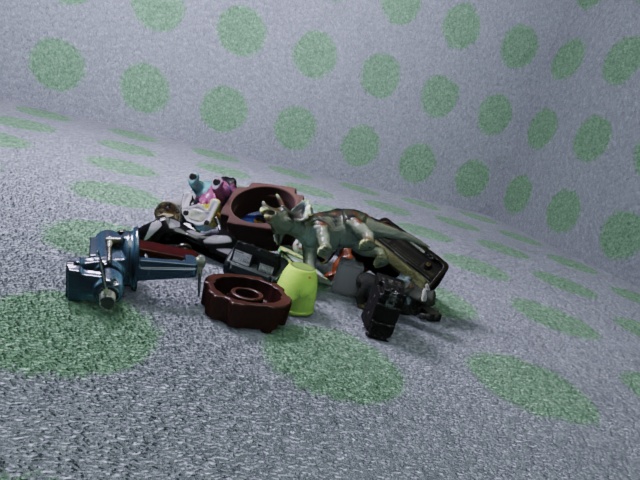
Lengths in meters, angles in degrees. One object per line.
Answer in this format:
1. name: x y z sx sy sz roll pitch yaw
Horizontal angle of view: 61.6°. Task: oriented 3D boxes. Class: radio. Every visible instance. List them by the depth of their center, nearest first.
1. radio: 0.204 0.051 1.365 0.230 0.073 0.131 41 54 20

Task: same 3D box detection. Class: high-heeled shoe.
1. high-heeled shoe: -0.319 0.019 1.279 0.249 0.086 0.145 -13 64 -17

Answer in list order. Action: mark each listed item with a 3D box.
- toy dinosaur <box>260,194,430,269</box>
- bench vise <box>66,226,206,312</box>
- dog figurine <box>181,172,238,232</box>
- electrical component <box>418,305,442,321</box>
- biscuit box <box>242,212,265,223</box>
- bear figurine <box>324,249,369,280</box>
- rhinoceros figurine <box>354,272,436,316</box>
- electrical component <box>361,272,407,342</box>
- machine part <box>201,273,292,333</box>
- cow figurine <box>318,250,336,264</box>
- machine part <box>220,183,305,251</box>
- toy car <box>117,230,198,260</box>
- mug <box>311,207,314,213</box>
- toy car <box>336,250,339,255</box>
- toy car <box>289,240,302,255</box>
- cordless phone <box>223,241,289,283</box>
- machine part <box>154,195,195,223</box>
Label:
1. toy dinosaur: 0.046 -0.023 1.288 0.405 0.131 0.192 -1 50 -19
2. bench vise: -0.326 0.049 0.973 0.240 0.128 0.224 2 16 -22
3. dog figurine: -0.289 -0.098 1.503 0.109 0.191 0.219 8 -9 13
4. electrical component: 0.270 0.181 1.333 0.094 0.021 0.063 7 16 -35
5. biscuit box: -0.149 -0.049 1.569 0.203 0.059 0.063 4 18 20
6. bear figurine: 0.083 0.044 1.463 0.120 0.132 0.196 -10 -1 24
7. rhinoceros figurine: 0.175 0.126 1.259 0.191 0.112 0.073 12 9 20
8. electrical component: 0.134 0.138 1.153 0.058 0.114 0.134 19 13 -6
9. machine part: -0.144 0.118 1.042 0.179 0.056 0.179 14 13 -3
10. cow figurine: -0.001 -0.005 1.478 0.068 0.098 0.167 -5 27 -13
11. machine part: -0.150 -0.063 1.438 0.201 0.087 0.201 8 38 10
12. toy car: -0.355 0.030 1.152 0.202 0.053 0.089 12 24 -31
13. mug: -0.059 -0.054 1.731 0.107 0.109 0.081 -13 34 -38
14. toy car: 0.121 0.013 1.664 0.162 0.102 0.109 17 14 11
15. toy car: -0.054 0.002 1.598 0.073 0.056 0.202 13 14 -10
16. cordless phone: -0.134 0.059 1.279 0.147 0.088 0.184 19 3 11
17. machine part: -0.391 -0.082 1.506 0.079 0.079 0.243 18 15 6
